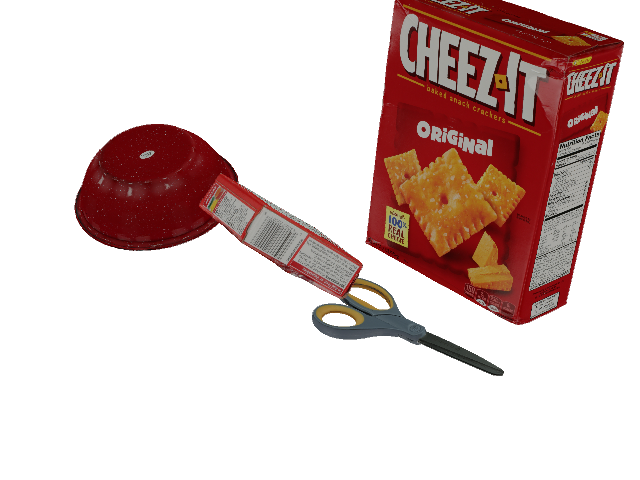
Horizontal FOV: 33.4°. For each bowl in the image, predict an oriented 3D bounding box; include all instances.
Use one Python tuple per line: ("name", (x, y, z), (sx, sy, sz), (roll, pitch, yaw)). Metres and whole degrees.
("bowl", (-0.162, -0.063, 1.025), (0.162, 0.055, 0.162), (-4, 43, 3))

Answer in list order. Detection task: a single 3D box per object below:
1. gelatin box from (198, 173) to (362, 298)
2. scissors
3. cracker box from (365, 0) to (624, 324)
("gelatin box", (-0.025, -0.002, 0.684), (0.089, 0.030, 0.073), (31, 3, -33))
("scissors", (0.071, 0.093, 1.018), (0.096, 0.016, 0.202), (-23, 39, -28))
("cracker box", (0.120, -0.066, 0.803), (0.071, 0.214, 0.164), (-20, 38, -38))
